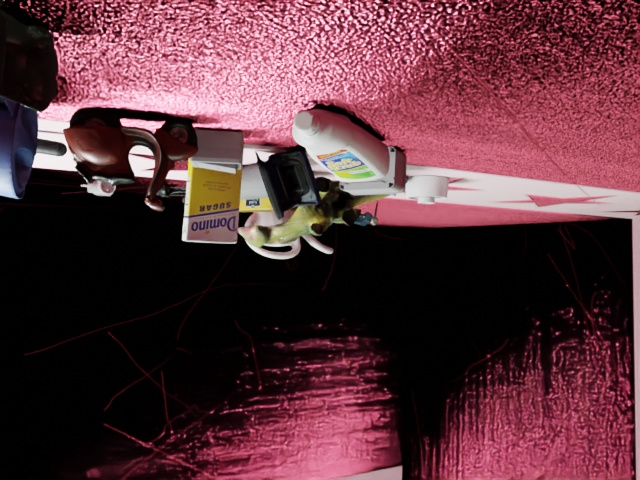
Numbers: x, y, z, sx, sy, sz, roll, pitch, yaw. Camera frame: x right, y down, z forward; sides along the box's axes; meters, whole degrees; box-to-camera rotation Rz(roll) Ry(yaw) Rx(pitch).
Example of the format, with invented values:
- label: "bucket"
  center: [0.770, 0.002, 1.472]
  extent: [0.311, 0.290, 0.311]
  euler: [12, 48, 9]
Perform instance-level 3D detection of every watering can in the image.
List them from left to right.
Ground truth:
- label: "watering can"
  center: [-0.108, -0.044, 1.730]
  extent: [0.348, 0.227, 0.102]
  euler: [3, 159, -39]

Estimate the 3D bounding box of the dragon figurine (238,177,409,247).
- label: "dragon figurine"
  center: [0.004, -0.061, 1.205]
  extent: [0.413, 0.123, 0.239]
  euler: [-15, 172, -36]
